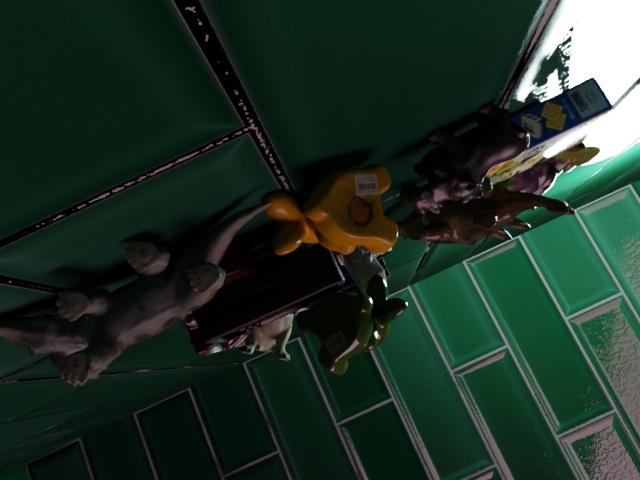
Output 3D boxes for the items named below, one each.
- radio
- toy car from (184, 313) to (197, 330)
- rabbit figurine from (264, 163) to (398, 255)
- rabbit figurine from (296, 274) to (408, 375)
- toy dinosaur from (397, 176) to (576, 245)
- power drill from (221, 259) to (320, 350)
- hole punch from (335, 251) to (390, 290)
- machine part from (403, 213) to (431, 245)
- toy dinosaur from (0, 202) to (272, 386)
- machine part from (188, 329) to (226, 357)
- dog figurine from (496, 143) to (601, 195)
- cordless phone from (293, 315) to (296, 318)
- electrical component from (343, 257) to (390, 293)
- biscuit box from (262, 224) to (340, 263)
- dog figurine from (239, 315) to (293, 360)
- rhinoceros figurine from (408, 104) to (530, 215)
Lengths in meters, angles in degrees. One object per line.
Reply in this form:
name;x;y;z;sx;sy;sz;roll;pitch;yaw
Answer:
radio;-0.078;0.088;0.853;0.230;0.073;0.131;-23;168;-3
toy car;-0.210;0.127;1.031;0.056;0.073;0.201;-24;168;12
rabbit figurine;0.004;-0.026;0.752;0.162;0.121;0.173;-15;-177;-25
rabbit figurine;0.066;0.133;0.910;0.159;0.121;0.170;-50;149;12
toy dinosaur;0.241;-0.037;0.988;0.198;0.105;0.472;11;172;-38
power drill;-0.048;0.132;0.986;0.232;0.207;0.086;-62;-166;-3
hole punch;0.080;0.057;1.136;0.142;0.092;0.116;-22;-151;2
machine part;0.298;-0.059;1.212;0.243;0.079;0.079;-27;167;12
toy dinosaur;-0.233;0.077;0.731;0.405;0.131;0.192;-28;180;-7
machine part;-0.213;0.206;1.315;0.201;0.087;0.201;-24;165;-6
dog figurine;0.427;-0.145;1.062;0.191;0.108;0.219;-5;153;-48
cordless phone;-0.023;0.104;1.314;0.184;0.089;0.146;-42;161;20
electrical component;0.094;0.070;1.226;0.115;0.134;0.058;-28;167;4
biscuit box;-0.002;-0.003;0.930;0.202;0.059;0.063;-11;162;-47
dog figurine;-0.103;0.132;1.088;0.121;0.190;0.172;16;172;-28
rhinoceros figurine;0.207;-0.110;0.779;0.190;0.112;0.073;-34;168;5
